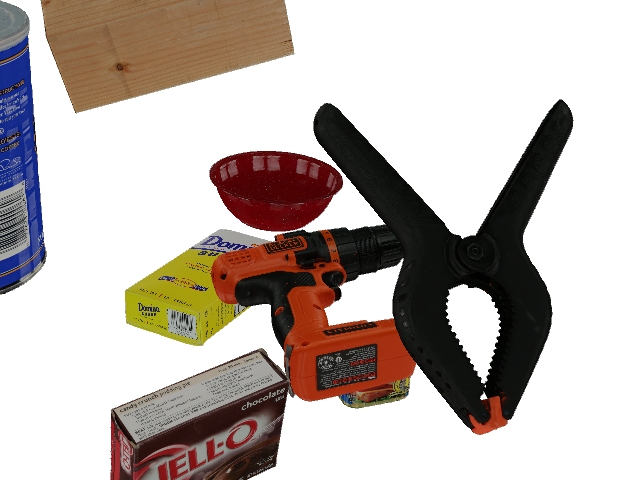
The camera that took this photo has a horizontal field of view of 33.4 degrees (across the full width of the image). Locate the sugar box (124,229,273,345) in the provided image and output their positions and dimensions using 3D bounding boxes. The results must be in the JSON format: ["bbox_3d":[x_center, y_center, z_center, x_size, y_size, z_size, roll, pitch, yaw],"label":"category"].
[{"bbox_3d":[-0.114,0.044,1.116,0.093,0.048,0.176,15,31,24],"label":"sugar box"}]

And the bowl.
[{"bbox_3d":[-0.055,-0.054,1.290,0.162,0.055,0.162,4,26,-2],"label":"bowl"}]

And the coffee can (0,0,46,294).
[{"bbox_3d":[-0.204,-0.051,0.574,0.103,0.140,0.103,2,27,-1],"label":"coffee can"}]

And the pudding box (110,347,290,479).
[{"bbox_3d":[-0.078,0.127,0.683,0.113,0.090,0.039,-22,51,-31],"label":"pudding box"}]

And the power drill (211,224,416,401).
[{"bbox_3d":[0.014,0.051,0.908,0.184,0.057,0.188,-13,31,-14],"label":"power drill"}]

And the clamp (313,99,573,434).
[{"bbox_3d":[0.076,0.007,0.631,0.164,0.210,0.036,4,-18,-8],"label":"clamp"}]

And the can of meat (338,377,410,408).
[{"bbox_3d":[0.073,0.170,1.422,0.102,0.084,0.057,-6,25,-21],"label":"can of meat"}]

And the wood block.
[{"bbox_3d":[-0.138,-0.200,0.965,0.206,0.090,0.091,-16,-43,-4],"label":"wood block"}]
